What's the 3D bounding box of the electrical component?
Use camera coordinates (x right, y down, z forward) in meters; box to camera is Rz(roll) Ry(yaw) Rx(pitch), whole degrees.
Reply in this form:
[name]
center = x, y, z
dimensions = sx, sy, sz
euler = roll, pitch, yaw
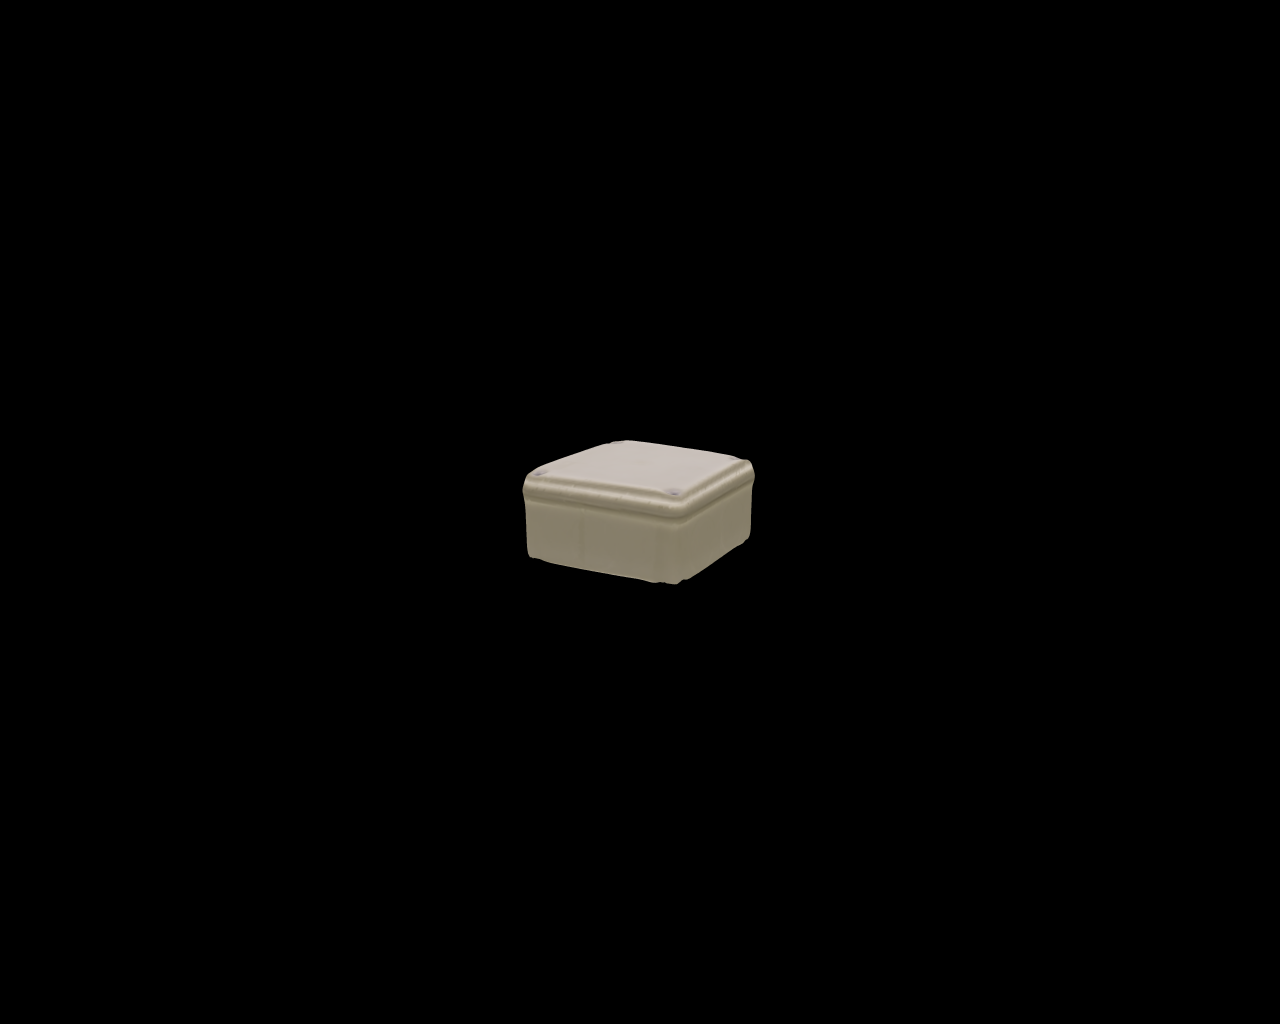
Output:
[electrical component]
center = 0.001, -0.003, 0.650
dimensions = 0.109, 0.056, 0.109
euler = 9, 19, 29
